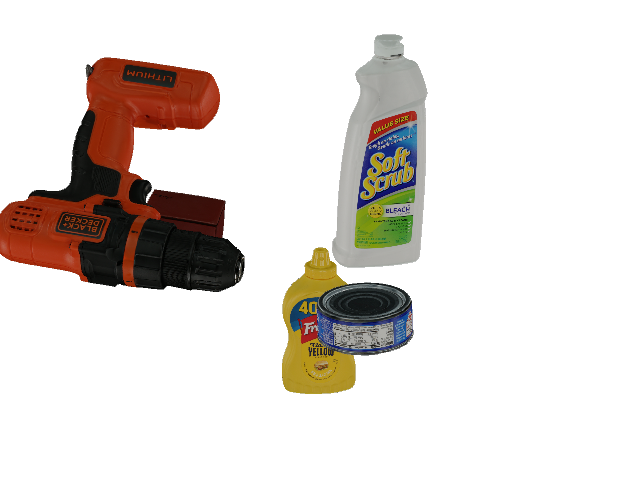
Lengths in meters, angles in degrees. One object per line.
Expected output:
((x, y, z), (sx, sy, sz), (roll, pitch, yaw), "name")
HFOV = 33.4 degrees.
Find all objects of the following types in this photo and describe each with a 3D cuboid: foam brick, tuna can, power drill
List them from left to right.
((-0.133, -0.050, 0.813), (0.184, 0.187, 0.057), (10, -34, 4), "power drill")
((-0.139, -0.013, 1.084), (0.078, 0.051, 0.053), (9, 31, 3), "foam brick")
((0.039, 0.068, 0.942), (0.086, 0.034, 0.086), (-3, 20, 1), "tuna can")

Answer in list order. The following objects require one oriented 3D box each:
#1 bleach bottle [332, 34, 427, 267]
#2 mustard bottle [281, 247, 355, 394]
((0.064, -0.097, 1.161), (0.102, 0.251, 0.068), (-4, 25, -7), "bleach bottle")
((-0.001, 0.102, 1.378), (0.096, 0.192, 0.058), (-1, 19, -5), "mustard bottle")
